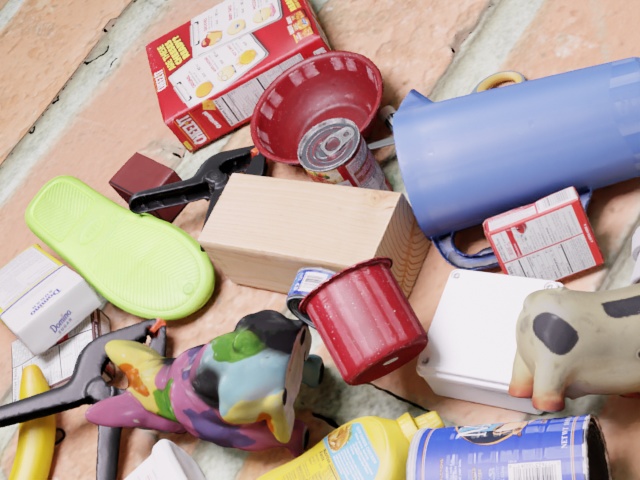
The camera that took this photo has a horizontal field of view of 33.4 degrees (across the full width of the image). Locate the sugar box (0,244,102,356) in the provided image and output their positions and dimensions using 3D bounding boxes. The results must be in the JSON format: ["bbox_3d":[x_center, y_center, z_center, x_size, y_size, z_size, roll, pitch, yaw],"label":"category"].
[{"bbox_3d":[-0.319,0.065,1.201,0.093,0.048,0.176,-41,32,-16],"label":"sugar box"}]

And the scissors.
[{"bbox_3d":[0.139,-0.137,1.139,0.202,0.016,0.096,-5,48,17],"label":"scissors"}]

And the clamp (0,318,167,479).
[{"bbox_3d":[-0.218,0.170,1.085,0.164,0.036,0.209,41,65,11],"label":"clamp"}]

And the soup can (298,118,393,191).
[{"bbox_3d":[0.028,-0.068,1.104,0.069,0.102,0.068,-15,50,19],"label":"soup can"}]

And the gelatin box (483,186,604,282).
[{"bbox_3d":[0.203,0.002,0.971,0.089,0.073,0.030,-22,25,14],"label":"gelatin box"}]

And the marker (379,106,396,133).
[{"bbox_3d":[0.097,-0.105,1.151,0.020,0.020,0.121,-34,47,2],"label":"marker"}]

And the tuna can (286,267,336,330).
[{"bbox_3d":[0.011,0.062,1.026,0.086,0.086,0.033,8,62,34],"label":"tuna can"}]

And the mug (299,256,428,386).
[{"bbox_3d":[0.043,0.076,0.934,0.093,0.117,0.081,-29,72,0],"label":"mug"}]

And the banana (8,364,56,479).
[{"bbox_3d":[-0.305,0.227,1.088,0.037,0.069,0.197,-7,54,33],"label":"banana"}]

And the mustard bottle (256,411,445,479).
[{"bbox_3d":[0.024,0.207,0.926,0.191,0.058,0.096,-34,32,2],"label":"mustard bottle"}]

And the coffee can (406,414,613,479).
[{"bbox_3d":[0.151,0.194,0.836,0.140,0.102,0.102,-10,52,23],"label":"coffee can"}]

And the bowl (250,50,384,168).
[{"bbox_3d":[0.005,-0.135,1.200,0.162,0.055,0.162,-15,50,19],"label":"bowl"}]

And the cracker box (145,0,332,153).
[{"bbox_3d":[-0.098,-0.223,1.315,0.214,0.072,0.164,-28,47,9],"label":"cracker box"}]

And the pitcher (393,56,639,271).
[{"bbox_3d":[0.200,-0.080,1.012,0.243,0.149,0.145,-14,35,16],"label":"pitcher"}]

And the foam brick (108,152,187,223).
[{"bbox_3d":[-0.199,-0.060,1.260,0.078,0.053,0.051,26,71,39],"label":"foam brick"}]

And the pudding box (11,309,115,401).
[{"bbox_3d":[-0.284,0.133,1.170,0.113,0.039,0.090,-27,48,12],"label":"pudding box"}]

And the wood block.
[{"bbox_3d":[-0.007,0.001,1.080,0.206,0.090,0.090,9,61,33],"label":"wood block"}]

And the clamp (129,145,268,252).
[{"bbox_3d":[-0.126,-0.058,1.187,0.120,0.039,0.171,25,45,18],"label":"clamp"}]

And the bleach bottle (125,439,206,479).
[{"bbox_3d":[-0.209,0.303,0.984,0.251,0.068,0.103,-40,46,0],"label":"bleach bottle"}]
